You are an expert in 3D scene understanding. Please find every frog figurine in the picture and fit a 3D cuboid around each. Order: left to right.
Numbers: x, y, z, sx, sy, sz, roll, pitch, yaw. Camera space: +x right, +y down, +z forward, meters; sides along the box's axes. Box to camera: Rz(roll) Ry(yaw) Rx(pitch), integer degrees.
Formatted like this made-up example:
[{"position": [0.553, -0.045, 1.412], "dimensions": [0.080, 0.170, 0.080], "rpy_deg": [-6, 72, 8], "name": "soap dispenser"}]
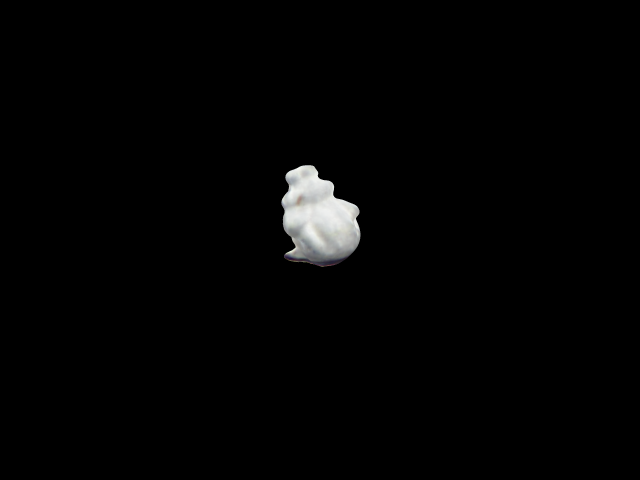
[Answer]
[{"position": [0.003, -0.043, 0.850], "dimensions": [0.138, 0.157, 0.124], "rpy_deg": [-8, 21, -22], "name": "frog figurine"}]
